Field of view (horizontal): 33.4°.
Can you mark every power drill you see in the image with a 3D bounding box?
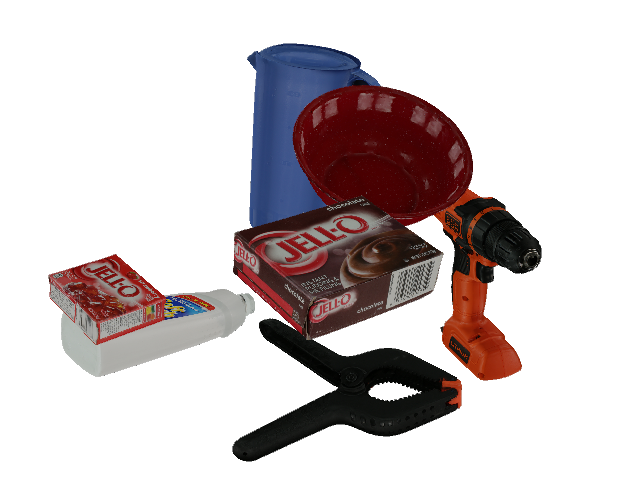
[{"bbox_3d":[0.174,0.048,1.116,0.057,0.188,0.185,-10,25,-16],"label":"power drill"}]

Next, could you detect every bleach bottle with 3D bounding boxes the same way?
[{"bbox_3d":[-0.197,0.104,1.370,0.250,0.068,0.103,-13,28,-39],"label":"bleach bottle"}]

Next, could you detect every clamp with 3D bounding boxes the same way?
[{"bbox_3d":[0.023,0.146,0.989,0.210,0.036,0.164,6,44,13],"label":"clamp"}]

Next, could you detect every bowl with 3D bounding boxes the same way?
[{"bbox_3d":[0.051,-0.064,0.949,0.162,0.162,0.055,0,-40,-13],"label":"bowl"}]

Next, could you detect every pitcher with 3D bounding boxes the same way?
[{"bbox_3d":[-0.018,-0.123,1.372,0.144,0.243,0.149,-3,24,-22],"label":"pitcher"}]

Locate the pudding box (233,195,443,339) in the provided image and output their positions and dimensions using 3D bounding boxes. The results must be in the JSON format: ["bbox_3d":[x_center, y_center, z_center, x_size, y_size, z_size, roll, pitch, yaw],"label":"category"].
[{"bbox_3d":[0.011,0.015,0.719,0.113,0.039,0.090,-16,38,-34],"label":"pudding box"}]

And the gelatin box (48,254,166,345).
[{"bbox_3d":[-0.196,0.052,0.980,0.073,0.030,0.089,-19,40,-37],"label":"gelatin box"}]
